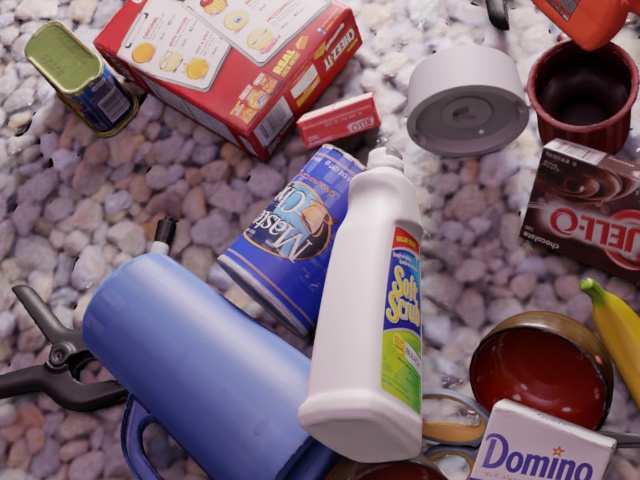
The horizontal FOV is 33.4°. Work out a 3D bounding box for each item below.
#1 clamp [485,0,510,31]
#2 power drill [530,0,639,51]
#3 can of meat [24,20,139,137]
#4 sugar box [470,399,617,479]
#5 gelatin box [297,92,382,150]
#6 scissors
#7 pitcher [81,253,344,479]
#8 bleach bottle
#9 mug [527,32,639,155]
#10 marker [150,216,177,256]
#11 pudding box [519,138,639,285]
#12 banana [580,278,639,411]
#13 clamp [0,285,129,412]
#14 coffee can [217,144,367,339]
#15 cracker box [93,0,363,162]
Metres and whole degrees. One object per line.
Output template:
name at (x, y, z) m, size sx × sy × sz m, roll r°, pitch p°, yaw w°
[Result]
clamp at (0.169, -0.306, 1.058) m, size 0.210 × 0.036 × 0.164 m, roll 39°, pitch 81°, yaw 28°
power drill at (0.282, -0.194, 0.911) m, size 0.184 × 0.187 × 0.057 m, roll 55°, pitch 133°, yaw 37°
can of meat at (-0.243, -0.164, 1.081) m, size 0.057 × 0.084 × 0.102 m, roll -45°, pitch 64°, yaw -7°
sugar box at (0.150, 0.218, 0.801) m, size 0.093 × 0.048 × 0.176 m, roll 18°, pitch 96°, yaw 21°
gelatin box at (0.020, -0.111, 0.987) m, size 0.073 × 0.089 × 0.030 m, roll -18°, pitch 100°, yaw 7°
scissors at (0.157, 0.172, 0.839) m, size 0.202 × 0.016 × 0.096 m, roll 13°, pitch 103°, yaw 22°
pitcher at (-0.092, 0.125, 0.885) m, size 0.243 × 0.149 × 0.145 m, roll 36°, pitch 118°, yaw 25°
bleach bottle at (0.040, 0.035, 0.815) m, size 0.068 × 0.102 × 0.251 m, roll -12°, pitch 55°, yaw 28°
mug at (0.228, -0.128, 0.940) m, size 0.093 × 0.081 × 0.117 m, roll -16°, pitch 65°, yaw 8°
marker at (-0.159, 0.034, 1.009) m, size 0.020 × 0.020 × 0.121 m, roll 7°, pitch 69°, yaw 17°
pudding box at (0.232, -0.026, 0.891) m, size 0.114 × 0.090 × 0.039 m, roll 25°, pitch 34°, yaw 24°
banana at (0.258, 0.121, 0.835) m, size 0.037 × 0.069 × 0.198 m, roll -38°, pitch 68°, yaw 34°
clamp at (-0.245, 0.120, 0.984) m, size 0.172 × 0.039 × 0.120 m, roll 22°, pitch 75°, yaw 22°
coffee can at (-0.006, 0.001, 0.936) m, size 0.103 × 0.102 × 0.140 m, roll 38°, pitch 81°, yaw 25°
cracker box at (-0.091, -0.196, 1.062) m, size 0.214 × 0.072 × 0.164 m, roll 32°, pitch 78°, yaw 25°
